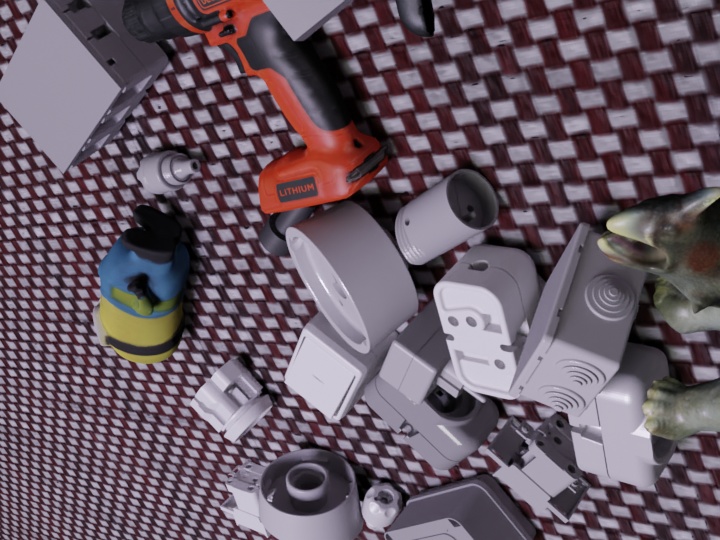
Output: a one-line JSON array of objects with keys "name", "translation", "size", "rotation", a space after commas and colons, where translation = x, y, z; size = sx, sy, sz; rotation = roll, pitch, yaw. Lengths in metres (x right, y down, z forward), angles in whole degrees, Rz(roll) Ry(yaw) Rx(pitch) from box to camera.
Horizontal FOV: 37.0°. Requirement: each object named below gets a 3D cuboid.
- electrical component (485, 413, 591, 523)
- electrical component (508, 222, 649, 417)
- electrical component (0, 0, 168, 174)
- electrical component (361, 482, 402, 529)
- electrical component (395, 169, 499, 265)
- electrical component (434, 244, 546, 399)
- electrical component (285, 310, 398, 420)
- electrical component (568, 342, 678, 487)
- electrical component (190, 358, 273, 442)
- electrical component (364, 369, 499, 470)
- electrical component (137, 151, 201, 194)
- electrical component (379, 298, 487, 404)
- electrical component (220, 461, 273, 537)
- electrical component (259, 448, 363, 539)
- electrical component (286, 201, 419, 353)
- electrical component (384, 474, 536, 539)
[{"name": "electrical component", "translation": [0.142, 0.145, 0.816], "size": [0.081, 0.042, 0.063], "rotation": [41, 140, 5]}, {"name": "electrical component", "translation": [0.136, 0.034, 0.663], "size": [0.048, 0.099, 0.099], "rotation": [22, 152, 5]}, {"name": "electrical component", "translation": [-0.225, -0.157, 0.867], "size": [0.089, 0.062, 0.150], "rotation": [49, 142, -5]}, {"name": "electrical component", "translation": [0.018, 0.226, 1.011], "size": [0.035, 0.035, 0.061], "rotation": [36, 144, 13]}, {"name": "electrical component", "translation": [0.053, -0.033, 0.735], "size": [0.043, 0.043, 0.081], "rotation": [51, 142, -6]}, {"name": "electrical component", "translation": [0.096, 0.033, 0.742], "size": [0.054, 0.059, 0.095], "rotation": [9, 129, 38]}, {"name": "electrical component", "translation": [-0.017, 0.070, 0.879], "size": [0.062, 0.061, 0.096], "rotation": [37, 142, 11]}, {"name": "electrical component", "translation": [0.180, 0.096, 0.725], "size": [0.059, 0.054, 0.095], "rotation": [11, 130, 37]}, {"name": "electrical component", "translation": [-0.122, 0.127, 1.033], "size": [0.057, 0.058, 0.078], "rotation": [45, 142, 6]}, {"name": "electrical component", "translation": [0.058, 0.104, 0.845], "size": [0.095, 0.054, 0.059], "rotation": [44, 143, 3]}, {"name": "electrical component", "translation": [-0.156, -0.083, 0.893], "size": [0.061, 0.035, 0.035], "rotation": [-5, 120, 43]}, {"name": "electrical component", "translation": [0.067, 0.069, 0.796], "size": [0.077, 0.066, 0.047], "rotation": [36, 141, 14]}, {"name": "electrical component", "translation": [-0.109, 0.239, 1.135], "size": [0.081, 0.042, 0.063], "rotation": [10, 127, 37]}, {"name": "electrical component", "translation": [-0.047, 0.218, 1.016], "size": [0.099, 0.099, 0.064], "rotation": [20, 129, 30]}, {"name": "electrical component", "translation": [0.000, 0.000, 0.790], "size": [0.108, 0.060, 0.108], "rotation": [52, 164, 21]}, {"name": "electrical component", "translation": [0.086, 0.228, 0.930], "size": [0.078, 0.057, 0.113], "rotation": [51, 142, -6]}]
